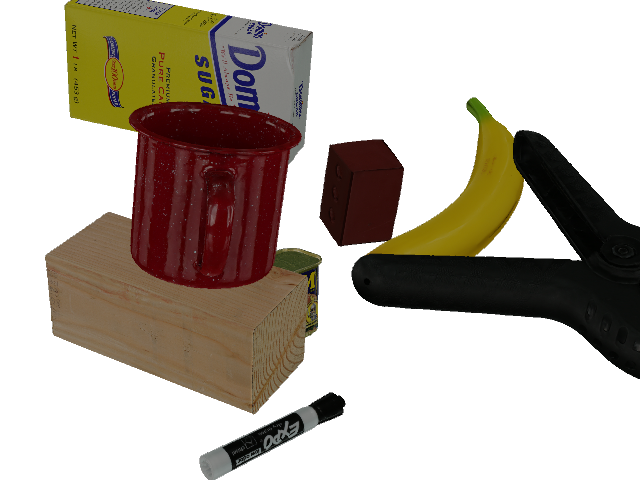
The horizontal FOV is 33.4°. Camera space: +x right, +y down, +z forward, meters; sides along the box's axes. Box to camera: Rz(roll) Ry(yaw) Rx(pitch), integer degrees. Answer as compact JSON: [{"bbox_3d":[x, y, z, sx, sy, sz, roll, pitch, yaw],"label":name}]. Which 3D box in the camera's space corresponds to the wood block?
[{"bbox_3d":[-0.123,0.058,0.913,0.206,0.090,0.090,17,34,22],"label":"wood block"}]

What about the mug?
[{"bbox_3d":[-0.059,-0.020,0.576,0.093,0.081,0.117,3,21,-14],"label":"mug"}]

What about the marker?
[{"bbox_3d":[-0.031,0.138,0.762,0.120,0.020,0.020,-21,12,-33],"label":"marker"}]

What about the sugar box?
[{"bbox_3d":[-0.097,-0.119,0.776,0.176,0.093,0.048,14,34,15],"label":"sugar box"}]

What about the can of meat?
[{"bbox_3d":[-0.046,0.063,1.124,0.058,0.084,0.101,18,26,40],"label":"can of meat"}]

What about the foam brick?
[{"bbox_3d":[0.036,-0.042,0.939,0.051,0.078,0.053,-5,34,-20],"label":"foam brick"}]

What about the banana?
[{"bbox_3d":[0.094,-0.022,0.733,0.070,0.037,0.197,24,50,16],"label":"banana"}]

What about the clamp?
[{"bbox_3d":[0.131,0.022,0.508,0.164,0.036,0.210,-32,48,-33],"label":"clamp"}]
